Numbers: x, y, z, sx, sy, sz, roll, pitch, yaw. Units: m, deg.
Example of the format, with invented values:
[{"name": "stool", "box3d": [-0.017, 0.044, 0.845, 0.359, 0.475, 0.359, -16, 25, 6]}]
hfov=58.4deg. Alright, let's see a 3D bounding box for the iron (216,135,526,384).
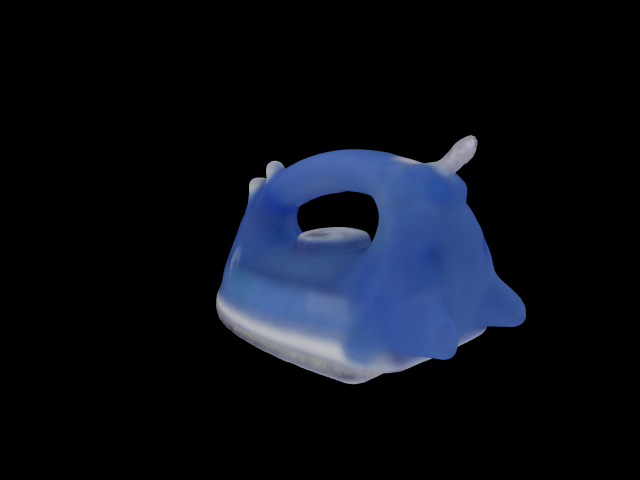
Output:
[{"name": "iron", "box3d": [0.004, 0.001, 0.400, 0.257, 0.141, 0.119, 8, 12, 43]}]
